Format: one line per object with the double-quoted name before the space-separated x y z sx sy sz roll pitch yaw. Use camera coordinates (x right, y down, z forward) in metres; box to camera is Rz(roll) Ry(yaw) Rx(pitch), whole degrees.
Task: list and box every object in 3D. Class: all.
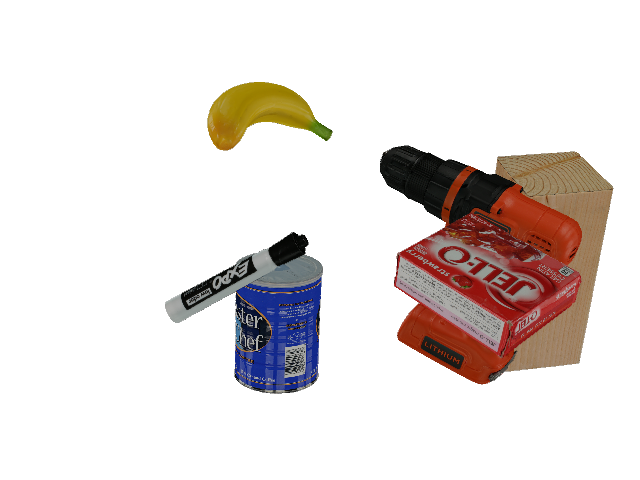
"wood block" 0.224 0.023 1.096 0.090 0.206 0.090 -5 30 -12
"power drill" 0.120 0.022 0.931 0.185 0.188 0.057 29 43 24
"marker" -0.062 0.027 0.799 0.121 0.020 0.020 -28 -8 14
"gelatin box" 0.102 0.024 0.655 0.073 0.030 0.089 -27 47 -37
"banana" -0.055 -0.115 0.964 0.070 0.037 0.197 36 24 19
"coffee can" -0.050 0.095 1.263 0.103 0.140 0.103 2 20 -1
